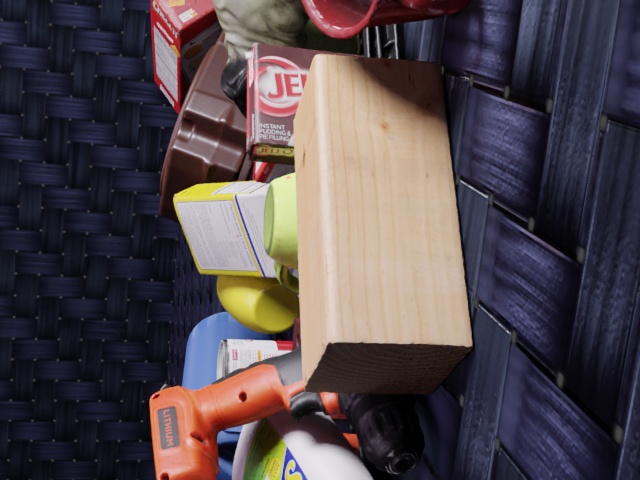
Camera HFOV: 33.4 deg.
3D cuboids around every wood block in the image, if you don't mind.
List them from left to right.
[{"bbox_3d":[0.035,-0.011,0.704,0.091,0.090,0.206,113,157,-61],"label":"wood block"}]

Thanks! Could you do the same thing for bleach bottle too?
[{"bbox_3d":[0.012,0.201,0.756,0.251,0.068,0.102,38,113,60],"label":"bleach bottle"}]

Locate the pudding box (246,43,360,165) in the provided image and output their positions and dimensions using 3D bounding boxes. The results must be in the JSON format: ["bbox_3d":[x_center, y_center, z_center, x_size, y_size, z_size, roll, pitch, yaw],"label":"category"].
[{"bbox_3d":[-0.002,-0.104,0.844,0.039,0.113,0.090,128,143,-62],"label":"pudding box"}]

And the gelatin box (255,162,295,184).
[{"bbox_3d":[-0.006,-0.068,0.913,0.073,0.089,0.030,131,143,-71],"label":"gelatin box"}]

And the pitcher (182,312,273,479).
[{"bbox_3d":[-0.097,0.200,1.222,0.243,0.145,0.149,-99,28,-58],"label":"pitcher"}]

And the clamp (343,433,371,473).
[{"bbox_3d":[0.019,0.242,0.839,0.120,0.039,0.171,-169,85,-65],"label":"clamp"}]

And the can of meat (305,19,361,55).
[{"bbox_3d":[0.001,-0.178,0.997,0.084,0.057,0.102,105,164,-54],"label":"can of meat"}]

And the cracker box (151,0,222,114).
[{"bbox_3d":[-0.120,-0.259,1.283,0.072,0.164,0.214,52,163,12],"label":"cracker box"}]

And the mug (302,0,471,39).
[{"bbox_3d":[0.049,-0.172,0.670,0.117,0.081,0.093,42,134,40],"label":"mug"}]

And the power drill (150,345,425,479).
[{"bbox_3d":[-0.026,0.127,0.761,0.057,0.187,0.184,62,-176,-32],"label":"power drill"}]

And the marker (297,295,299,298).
[{"bbox_3d":[-0.007,0.001,1.071,0.020,0.020,0.121,-119,34,-69],"label":"marker"}]

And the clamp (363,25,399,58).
[{"bbox_3d":[0.045,-0.196,0.832,0.210,0.036,0.165,-112,28,-64],"label":"clamp"}]

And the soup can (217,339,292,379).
[{"bbox_3d":[-0.044,0.129,1.008,0.068,0.102,0.068,-177,90,-79],"label":"soup can"}]

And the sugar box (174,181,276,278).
[{"bbox_3d":[-0.071,-0.011,1.072,0.177,0.048,0.093,0,115,47],"label":"sugar box"}]

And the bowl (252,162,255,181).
[{"bbox_3d":[-0.034,-0.101,1.090,0.162,0.055,0.162,-171,91,-84],"label":"bowl"}]

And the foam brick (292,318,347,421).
[{"bbox_3d":[0.003,0.110,0.913,0.053,0.051,0.078,-150,63,-77],"label":"foam brick"}]
